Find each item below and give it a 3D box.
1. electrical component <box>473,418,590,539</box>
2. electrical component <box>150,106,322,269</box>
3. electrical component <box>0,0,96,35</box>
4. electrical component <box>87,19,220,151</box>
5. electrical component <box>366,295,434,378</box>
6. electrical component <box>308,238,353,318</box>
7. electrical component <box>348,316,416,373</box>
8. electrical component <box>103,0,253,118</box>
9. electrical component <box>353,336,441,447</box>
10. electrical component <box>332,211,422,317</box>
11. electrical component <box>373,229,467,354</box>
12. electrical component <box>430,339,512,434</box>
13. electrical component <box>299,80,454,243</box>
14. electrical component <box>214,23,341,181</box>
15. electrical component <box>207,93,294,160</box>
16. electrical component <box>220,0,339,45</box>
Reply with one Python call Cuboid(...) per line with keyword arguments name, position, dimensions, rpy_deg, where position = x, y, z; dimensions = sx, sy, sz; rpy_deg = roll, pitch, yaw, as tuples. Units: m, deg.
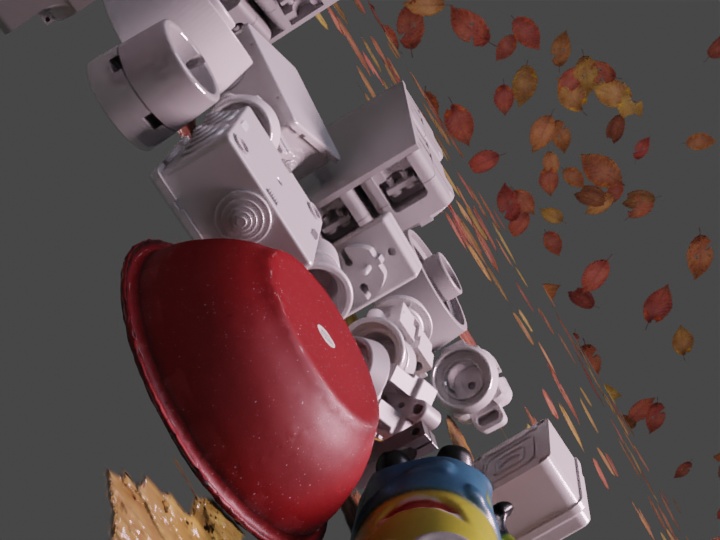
Cuboid(name="electrical component", position=(0.130, 0.169, 0.827), dimensions=(0.057, 0.078, 0.113), rpy_deg=(57, 12, -2))
Cuboid(name="electrical component", position=(-0.064, -0.038, 0.596), dimensions=(0.099, 0.048, 0.099), rpy_deg=(58, 12, -15))
Cuboid(name="electrical component", position=(-0.137, -0.176, 0.520), dimensions=(0.061, 0.089, 0.150), rpy_deg=(54, 13, -27))
Cuboid(name="electrical component", position=(-0.106, -0.098, 0.562), dimensions=(0.055, 0.047, 0.055), rpy_deg=(56, 12, -19))
Cuboid(name="electrical component", position=(0.027, 0.048, 0.775), dimensions=(0.066, 0.048, 0.055), rpy_deg=(56, 20, -17))
Cuboid(name="electrical component", position=(-0.028, 0.005, 0.659), dimensions=(0.044, 0.044, 0.065), rpy_deg=(56, 8, -20))
Cuboid(name="electrical component", position=(0.015, 0.058, 0.712), dimensions=(0.044, 0.044, 0.065), rpy_deg=(63, 7, 17))
Cuboid(name="electrical component", position=(-0.115, -0.150, 0.675), dimensions=(0.099, 0.064, 0.099), rpy_deg=(52, 0, 0))
Cuboid(name="electrical component", position=(0.006, 0.068, 0.609), dimensions=(0.066, 0.048, 0.055), rpy_deg=(7, -27, 45))
Cuboid(name="electrical component", position=(0.000, 0.000, 0.725), dimensions=(0.047, 0.066, 0.076), rpy_deg=(59, 12, -4))
Cuboid(name="electrical component", position=(0.051, 0.016, 0.911), dimensions=(0.108, 0.060, 0.108), rpy_deg=(56, 12, -19))
Cuboid(name="electrical component", position=(0.091, 0.095, 0.901), dimensions=(0.078, 0.058, 0.057), rpy_deg=(65, 10, 23))
Cuboid(name="electrical component", position=(0.009, -0.075, 0.849), dimensions=(0.060, 0.105, 0.186), rpy_deg=(56, 12, -20))
Cuboid(name="electrical component", position=(-0.066, -0.114, 0.769), dimensions=(0.099, 0.048, 0.100), rpy_deg=(64, 12, 20))
Cuboid(name="electrical component", position=(-0.072, -0.085, 0.685), dimensions=(0.066, 0.048, 0.055), rpy_deg=(60, 4, 1))
Cuboid(name="electrical component", position=(-0.104, -0.256, 0.820), dimensions=(0.060, 0.105, 0.186), rpy_deg=(41, 22, -57))
